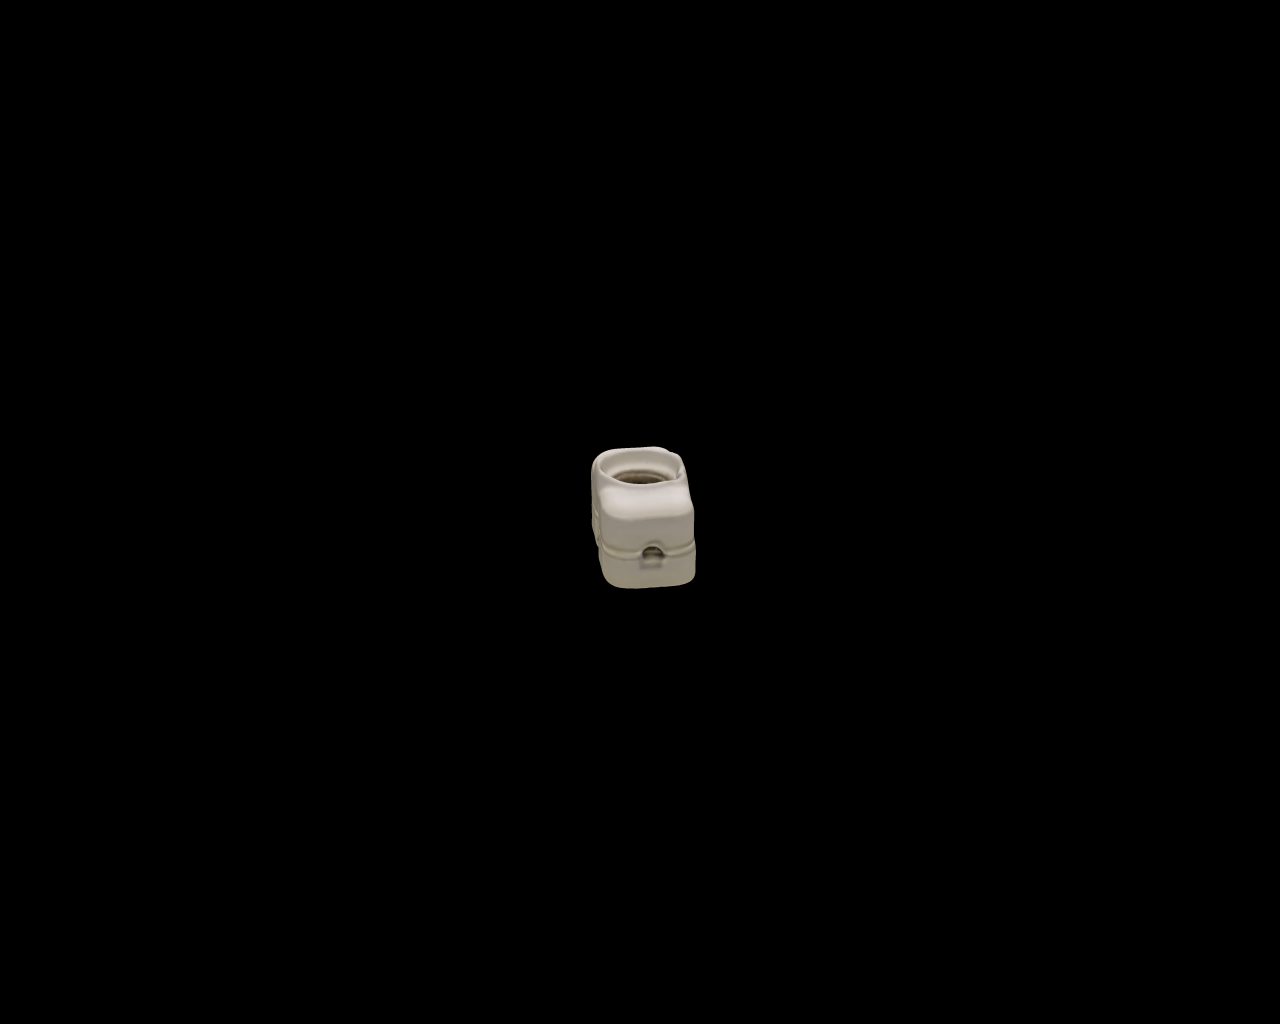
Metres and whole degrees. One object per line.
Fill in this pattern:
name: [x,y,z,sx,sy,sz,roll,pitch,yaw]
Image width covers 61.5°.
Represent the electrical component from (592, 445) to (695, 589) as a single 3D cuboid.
electrical component: [0.001,-0.003,0.650,0.054,0.059,0.095,-3,26,-7]
